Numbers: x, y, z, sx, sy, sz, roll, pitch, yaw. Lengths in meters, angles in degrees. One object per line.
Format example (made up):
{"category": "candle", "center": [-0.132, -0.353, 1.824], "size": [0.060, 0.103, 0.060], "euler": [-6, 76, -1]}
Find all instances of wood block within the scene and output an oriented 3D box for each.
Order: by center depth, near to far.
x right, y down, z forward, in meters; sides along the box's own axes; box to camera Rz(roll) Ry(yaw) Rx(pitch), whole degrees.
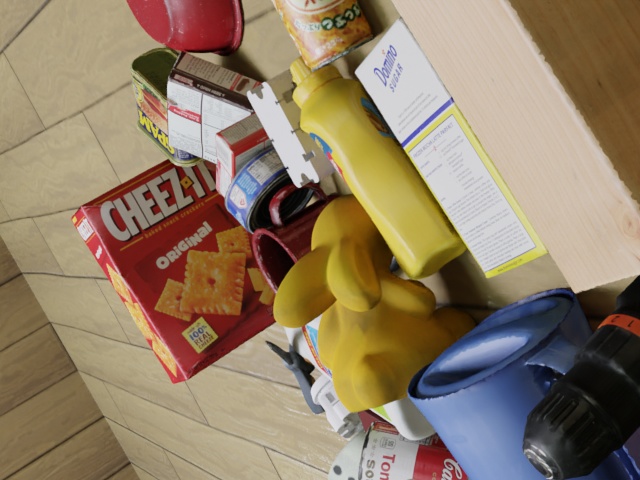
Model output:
{"category": "wood block", "center": [0.131, -0.088, 0.556], "size": [0.206, 0.090, 0.091], "euler": [58, 158, 0]}

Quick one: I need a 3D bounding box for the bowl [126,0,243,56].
{"category": "bowl", "center": [-0.138, -0.232, 0.972], "size": [0.162, 0.055, 0.162], "euler": [45, 153, 29]}

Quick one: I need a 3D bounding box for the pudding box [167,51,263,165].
{"category": "pudding box", "center": [-0.098, -0.117, 1.010], "size": [0.090, 0.039, 0.113], "euler": [21, 151, 6]}

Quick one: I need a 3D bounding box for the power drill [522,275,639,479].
{"category": "power drill", "center": [0.195, 0.100, 0.567], "size": [0.057, 0.184, 0.187], "euler": [31, 155, 49]}

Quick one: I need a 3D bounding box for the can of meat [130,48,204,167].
{"category": "can of meat", "center": [-0.153, -0.140, 1.116], "size": [0.102, 0.057, 0.084], "euler": [43, 151, 33]}

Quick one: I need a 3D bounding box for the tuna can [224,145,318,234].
{"category": "tuna can", "center": [-0.043, -0.045, 0.971], "size": [0.034, 0.086, 0.086], "euler": [46, 155, 24]}

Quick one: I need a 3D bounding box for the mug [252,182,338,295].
{"category": "mug", "center": [-0.006, 0.001, 0.959], "size": [0.093, 0.081, 0.117], "euler": [15, 132, 59]}

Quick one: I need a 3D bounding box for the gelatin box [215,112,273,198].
{"category": "gelatin box", "center": [-0.059, -0.079, 0.977], "size": [0.030, 0.073, 0.089], "euler": [49, 156, 23]}

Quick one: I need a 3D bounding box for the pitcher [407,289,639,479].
{"category": "pitcher", "center": [0.180, 0.164, 0.729], "size": [0.145, 0.149, 0.243], "euler": [-31, 96, 24]}

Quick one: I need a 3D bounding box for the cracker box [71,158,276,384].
{"category": "cracker box", "center": [-0.141, 0.022, 1.155], "size": [0.214, 0.164, 0.072], "euler": [59, 155, -2]}

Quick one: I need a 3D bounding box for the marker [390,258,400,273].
{"category": "marker", "center": [0.044, 0.040, 0.941], "size": [0.020, 0.020, 0.121], "euler": [53, 137, 13]}

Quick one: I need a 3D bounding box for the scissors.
{"category": "scissors", "center": [-0.023, 0.147, 1.139], "size": [0.201, 0.016, 0.096], "euler": [17, -128, -82]}

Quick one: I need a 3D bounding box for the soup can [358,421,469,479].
{"category": "soup can", "center": [0.092, 0.208, 0.979], "size": [0.102, 0.068, 0.068], "euler": [9, 138, 15]}

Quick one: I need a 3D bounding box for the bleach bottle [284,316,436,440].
{"category": "bleach bottle", "center": [0.033, 0.111, 1.046], "size": [0.251, 0.068, 0.102], "euler": [15, 129, 62]}

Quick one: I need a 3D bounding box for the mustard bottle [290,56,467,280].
{"category": "mustard bottle", "center": [0.038, -0.061, 0.804], "size": [0.192, 0.058, 0.096], "euler": [55, -171, 11]}

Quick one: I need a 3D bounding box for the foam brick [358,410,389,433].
{"category": "foam brick", "center": [0.079, 0.187, 1.058], "size": [0.051, 0.053, 0.078], "euler": [23, 138, 55]}

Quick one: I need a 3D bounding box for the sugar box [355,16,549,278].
{"category": "sugar box", "center": [0.098, -0.065, 0.712], "size": [0.176, 0.048, 0.093], "euler": [60, 159, 4]}
